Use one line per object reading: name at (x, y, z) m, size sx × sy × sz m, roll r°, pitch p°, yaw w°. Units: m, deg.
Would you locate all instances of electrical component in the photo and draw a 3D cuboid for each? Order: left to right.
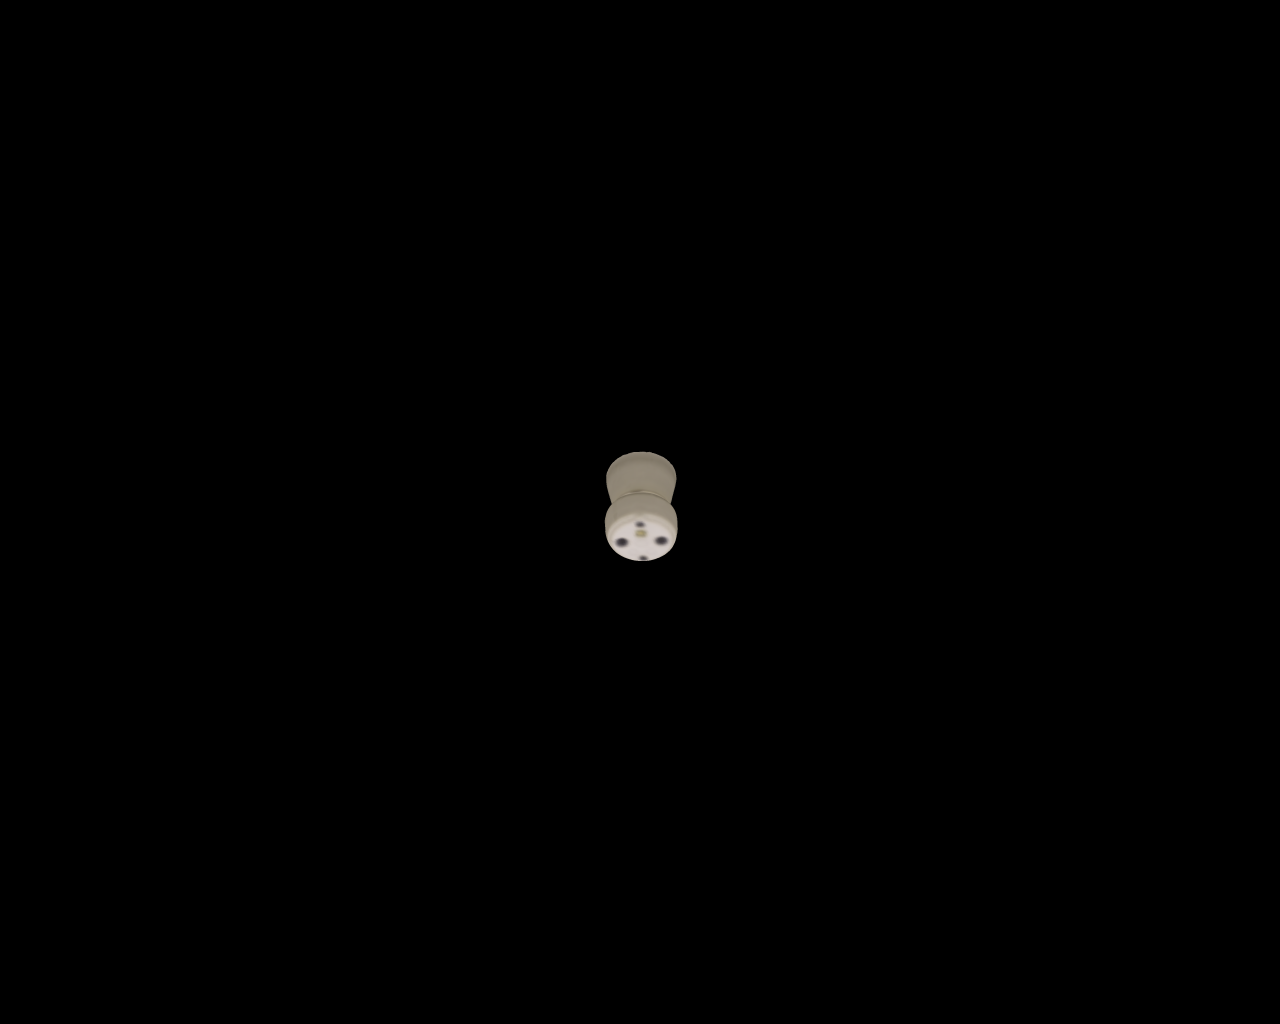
electrical component at (0.001, -0.003, 0.650) m, size 0.045 × 0.055 × 0.044 m, roll 0°, pitch -43°, yaw 0°
